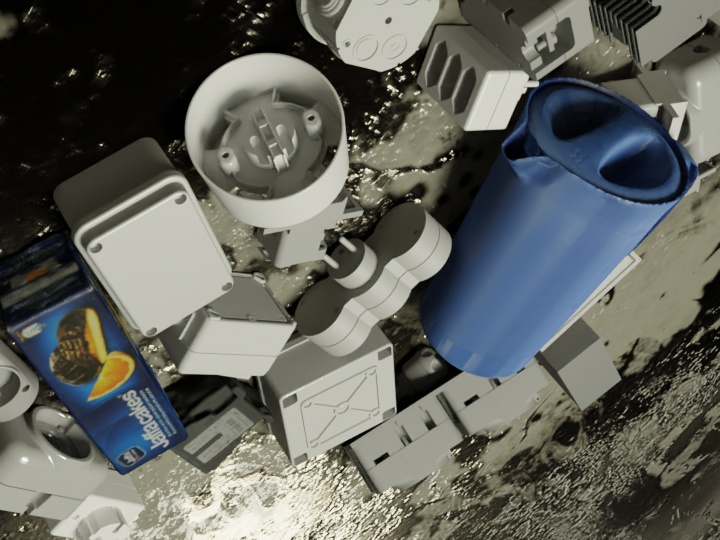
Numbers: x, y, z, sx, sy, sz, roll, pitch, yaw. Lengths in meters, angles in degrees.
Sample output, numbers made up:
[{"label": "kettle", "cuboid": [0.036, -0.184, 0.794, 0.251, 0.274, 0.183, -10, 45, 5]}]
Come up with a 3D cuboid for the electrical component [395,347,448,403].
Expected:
[{"label": "electrical component", "cuboid": [0.051, 0.102, 1.008, 0.061, 0.035, 0.035, -43, 143, 10]}]

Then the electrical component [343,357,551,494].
[{"label": "electrical component", "cuboid": [0.081, 0.142, 1.015, 0.186, 0.060, 0.105, -31, 173, -9]}]

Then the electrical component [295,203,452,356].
[{"label": "electrical component", "cuboid": [0.000, 0.000, 0.842, 0.138, 0.052, 0.074, -44, 130, 8]}]

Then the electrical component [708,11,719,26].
[{"label": "electrical component", "cuboid": [0.309, -0.207, 0.856, 0.043, 0.081, 0.043, -23, 141, -20]}]

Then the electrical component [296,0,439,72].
[{"label": "electrical component", "cuboid": [0.005, -0.167, 0.669, 0.080, 0.051, 0.080, -23, 141, -20]}]

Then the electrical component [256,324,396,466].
[{"label": "electrical component", "cuboid": [-0.028, 0.099, 0.920, 0.109, 0.056, 0.108, -25, 141, -17]}]

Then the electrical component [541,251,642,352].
[{"label": "electrical component", "cuboid": [0.187, 0.006, 0.993, 0.121, 0.078, 0.063, -44, 165, 8]}]

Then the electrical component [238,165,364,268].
[{"label": "electrical component", "cuboid": [-0.045, -0.038, 0.773, 0.081, 0.042, 0.063, -12, 138, -31]}]

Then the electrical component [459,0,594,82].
[{"label": "electrical component", "cuboid": [0.110, -0.178, 0.713, 0.056, 0.089, 0.050, -35, 143, -4]}]

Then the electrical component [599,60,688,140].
[{"label": "electrical component", "cuboid": [0.224, -0.102, 0.905, 0.063, 0.078, 0.121, -9, 137, -9]}]

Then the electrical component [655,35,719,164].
[{"label": "electrical component", "cuboid": [0.286, -0.142, 0.916, 0.059, 0.054, 0.095, -27, 127, -15]}]

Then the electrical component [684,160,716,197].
[{"label": "electrical component", "cuboid": [0.282, -0.096, 0.985, 0.081, 0.042, 0.063, -27, 140, -16]}]

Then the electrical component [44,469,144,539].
[{"label": "electrical component", "cuboid": [-0.209, 0.200, 0.859, 0.047, 0.076, 0.066, -46, 143, 11]}]

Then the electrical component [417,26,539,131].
[{"label": "electrical component", "cuboid": [0.093, -0.137, 0.763, 0.077, 0.065, 0.047, -8, 134, -35]}]

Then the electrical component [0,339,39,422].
[{"label": "electrical component", "cuboid": [-0.265, 0.074, 0.705, 0.079, 0.044, 0.077, -33, 143, -6]}]

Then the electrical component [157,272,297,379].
[{"label": "electrical component", "cuboid": [-0.108, 0.040, 0.786, 0.096, 0.061, 0.061, 7, 124, -44]}]

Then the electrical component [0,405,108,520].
[{"label": "electrical component", "cuboid": [-0.237, 0.140, 0.791, 0.059, 0.053, 0.095, -46, 143, 11]}]

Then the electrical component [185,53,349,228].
[{"label": "electrical component", "cuboid": [-0.056, -0.079, 0.678, 0.099, 0.099, 0.064, -32, 149, -9]}]

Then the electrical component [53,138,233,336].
[{"label": "electrical component", "cuboid": [-0.138, -0.019, 0.702, 0.078, 0.057, 0.113, -31, 143, -9]}]
